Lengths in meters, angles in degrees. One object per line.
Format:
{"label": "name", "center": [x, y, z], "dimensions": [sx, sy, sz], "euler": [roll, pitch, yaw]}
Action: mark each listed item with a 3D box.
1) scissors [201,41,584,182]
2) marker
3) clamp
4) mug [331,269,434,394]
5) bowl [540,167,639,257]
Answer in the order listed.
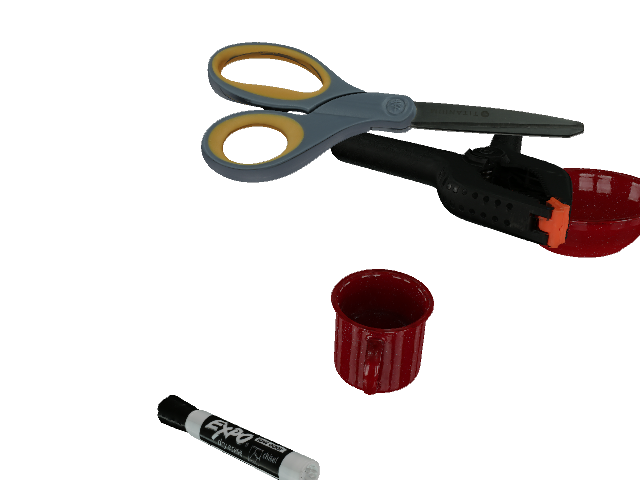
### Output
{"label": "scissors", "center": [0.025, -0.054, 0.555], "dimensions": [0.202, 0.096, 0.016], "euler": [19, -27, 16]}
{"label": "marker", "center": [-0.052, 0.117, 0.627], "dimensions": [0.121, 0.020, 0.020], "euler": [17, 10, 37]}
{"label": "clamp", "center": [0.106, -0.048, 0.769], "dimensions": [0.164, 0.036, 0.210], "euler": [-6, 25, -13]}
{"label": "mug", "center": [0.053, 0.092, 0.973], "dimensions": [0.093, 0.081, 0.117], "euler": [6, 35, 5]}
{"label": "bowl", "center": [0.271, -0.025, 1.105], "dimensions": [0.162, 0.055, 0.162], "euler": [-2, 23, 1]}
